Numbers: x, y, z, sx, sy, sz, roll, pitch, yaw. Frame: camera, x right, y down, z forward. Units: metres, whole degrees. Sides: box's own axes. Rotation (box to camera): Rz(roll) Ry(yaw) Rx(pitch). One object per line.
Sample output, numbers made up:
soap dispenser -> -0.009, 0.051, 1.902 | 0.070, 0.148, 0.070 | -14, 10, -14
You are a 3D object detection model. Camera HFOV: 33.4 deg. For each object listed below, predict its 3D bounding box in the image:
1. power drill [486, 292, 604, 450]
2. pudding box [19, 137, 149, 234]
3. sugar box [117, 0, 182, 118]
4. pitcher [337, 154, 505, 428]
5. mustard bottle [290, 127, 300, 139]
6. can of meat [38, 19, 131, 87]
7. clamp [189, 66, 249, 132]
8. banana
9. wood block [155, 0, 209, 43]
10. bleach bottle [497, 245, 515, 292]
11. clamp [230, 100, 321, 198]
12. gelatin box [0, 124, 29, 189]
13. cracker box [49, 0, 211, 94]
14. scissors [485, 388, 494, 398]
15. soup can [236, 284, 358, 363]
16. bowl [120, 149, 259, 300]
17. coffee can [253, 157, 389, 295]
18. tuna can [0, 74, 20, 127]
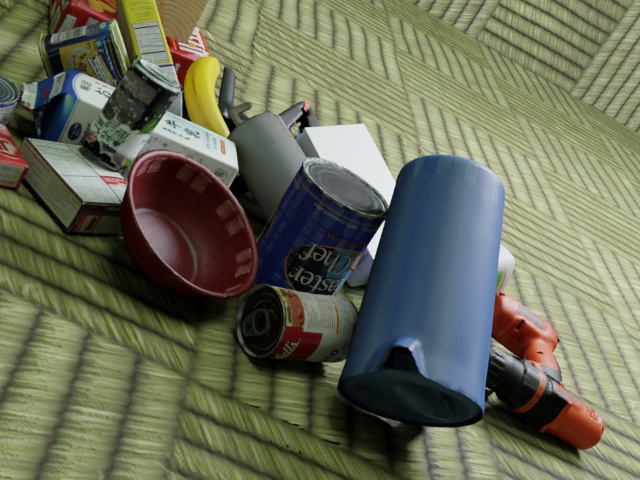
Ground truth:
power drill -> 0.227, 0.137, 1.207 | 0.184, 0.057, 0.187 | 36, 22, -19
pudding box -> -0.234, -0.052, 1.044 | 0.114, 0.039, 0.089 | 43, 23, 30
sugar box -> -0.199, -0.205, 1.247 | 0.048, 0.093, 0.176 | -13, 59, -16
pitcher -> 0.106, 0.051, 1.012 | 0.144, 0.149, 0.242 | 26, 62, -23
mustard bottle -> -0.022, -0.105, 1.405 | 0.191, 0.058, 0.096 | 26, 34, -13
can of meat -> -0.253, -0.186, 1.176 | 0.084, 0.102, 0.057 | -14, 28, 0
clamp -> -0.127, -0.160, 1.362 | 0.120, 0.039, 0.172 | -31, 61, -22
banana -> -0.139, -0.173, 1.312 | 0.069, 0.037, 0.198 | 43, 23, -45
wood block -> -0.222, -0.359, 1.447 | 0.090, 0.091, 0.206 | 20, 24, -31
bleach bottle -> 0.129, 0.058, 1.236 | 0.068, 0.103, 0.250 | 40, 29, 27
clamp -> -0.024, -0.088, 1.323 | 0.164, 0.036, 0.210 | 30, 45, -15
gelatin box -> -0.327, -0.086, 1.002 | 0.089, 0.030, 0.073 | 10, 31, -43
cracker box -> -0.256, -0.279, 1.448 | 0.213, 0.072, 0.164 | 22, 24, -25
scissors -> 0.115, 0.129, 1.150 | 0.201, 0.016, 0.096 | 12, 29, -41
soup can -> -0.019, 0.080, 1.006 | 0.102, 0.069, 0.069 | 11, 30, -43
bowl -> -0.134, -0.004, 1.011 | 0.162, 0.055, 0.162 | 35, 36, -31
coffee can -> -0.007, 0.001, 1.091 | 0.102, 0.140, 0.103 | 27, 23, -12
tuna can -> -0.350, -0.145, 1.078 | 0.086, 0.034, 0.086 | 20, 26, -10
